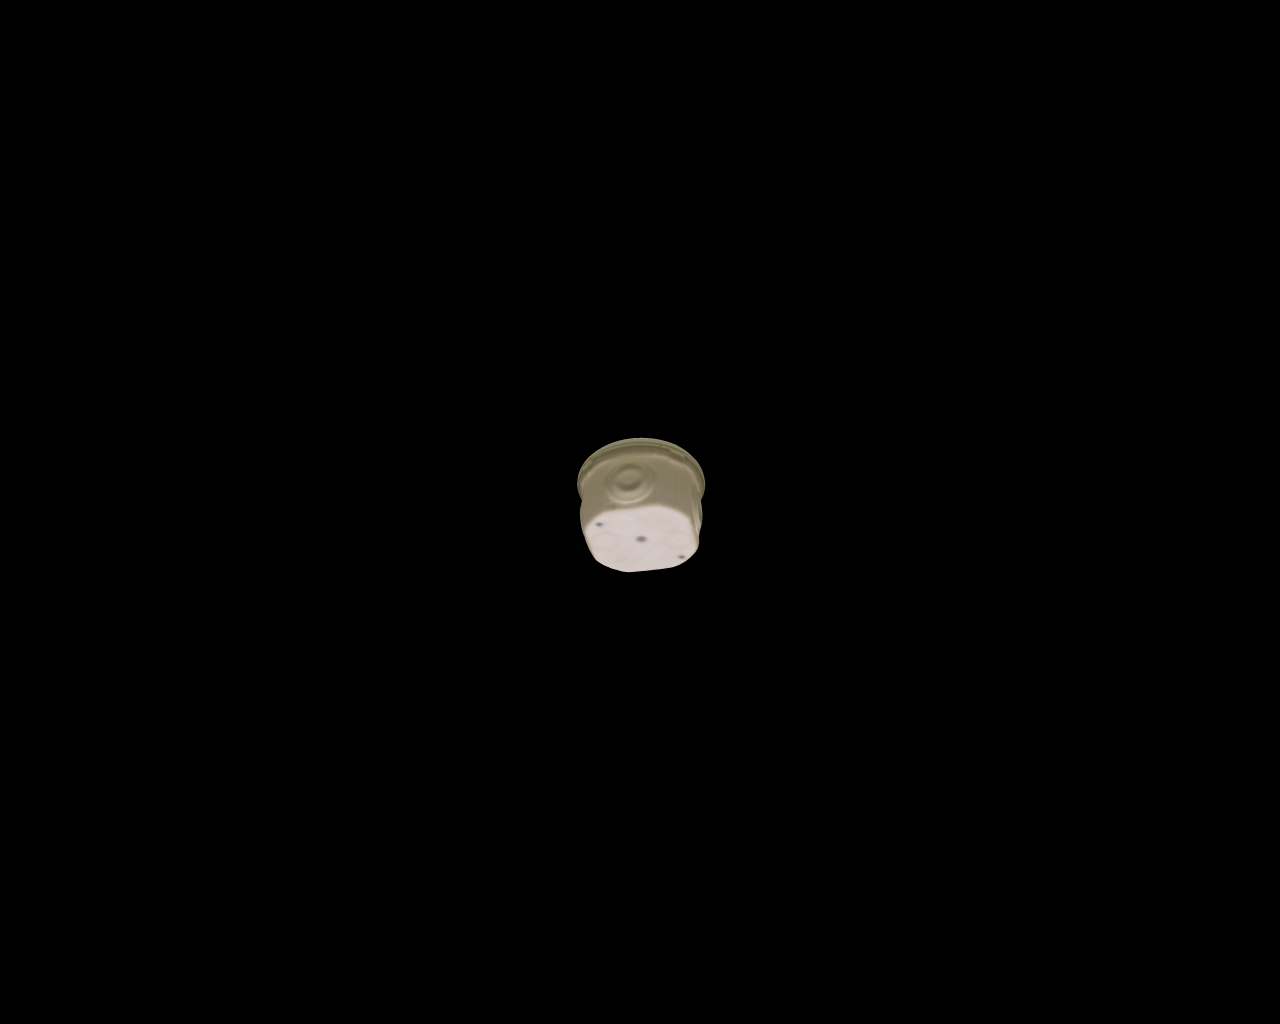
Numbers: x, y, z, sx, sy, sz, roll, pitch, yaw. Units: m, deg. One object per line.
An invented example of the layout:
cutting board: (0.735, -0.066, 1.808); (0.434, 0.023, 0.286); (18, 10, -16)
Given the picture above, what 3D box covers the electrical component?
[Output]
electrical component: (0.001, -0.003, 0.650); (0.080, 0.051, 0.080); (0, -39, 0)
